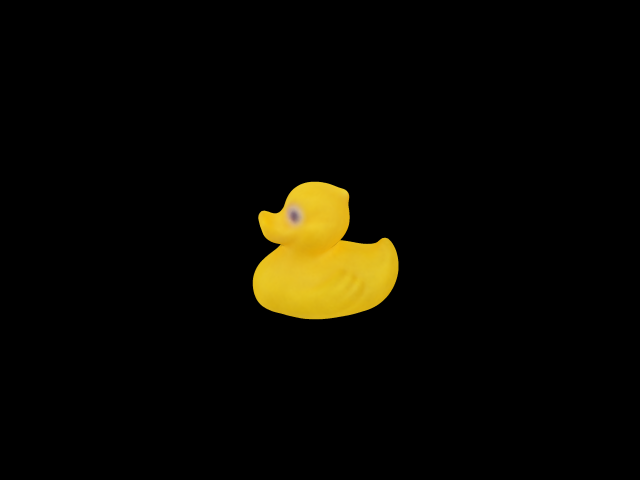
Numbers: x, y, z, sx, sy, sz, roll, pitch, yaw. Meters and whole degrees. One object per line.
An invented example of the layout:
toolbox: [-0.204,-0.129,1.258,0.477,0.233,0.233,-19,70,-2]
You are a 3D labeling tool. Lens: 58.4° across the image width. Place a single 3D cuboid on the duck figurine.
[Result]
duck figurine: [0.004,0.001,0.400,0.104,0.086,0.077,-1,28,-2]
